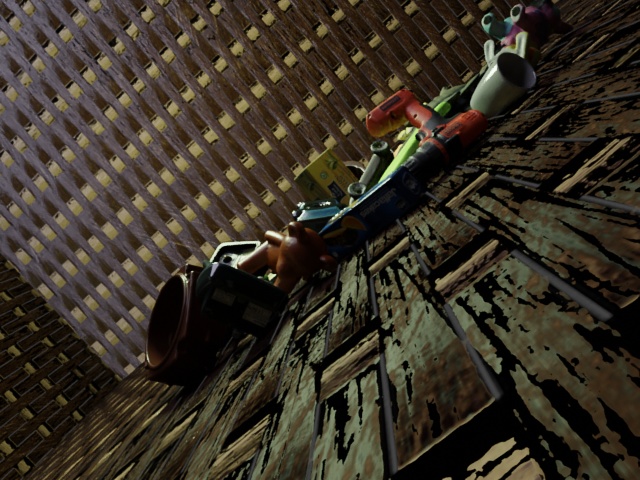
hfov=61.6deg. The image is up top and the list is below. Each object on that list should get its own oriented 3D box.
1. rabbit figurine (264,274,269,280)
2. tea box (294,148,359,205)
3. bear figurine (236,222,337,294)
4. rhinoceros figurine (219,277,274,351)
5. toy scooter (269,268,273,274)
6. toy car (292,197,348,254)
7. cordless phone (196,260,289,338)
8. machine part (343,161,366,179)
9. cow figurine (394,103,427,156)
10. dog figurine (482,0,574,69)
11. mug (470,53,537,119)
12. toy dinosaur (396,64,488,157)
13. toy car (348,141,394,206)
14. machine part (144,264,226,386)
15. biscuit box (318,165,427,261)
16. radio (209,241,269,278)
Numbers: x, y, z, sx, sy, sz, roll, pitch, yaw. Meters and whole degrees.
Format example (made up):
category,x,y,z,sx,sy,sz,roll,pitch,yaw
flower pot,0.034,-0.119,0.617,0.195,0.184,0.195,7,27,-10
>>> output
category,x,y,z,sx,sy,sz,roll,pitch,yaw
rabbit figurine,-0.218,0.118,1.412,0.159,0.121,0.170,-42,5,18
tea box,0.036,-0.112,1.228,0.098,0.169,0.068,-47,7,-35
bear figurine,-0.056,0.043,0.929,0.132,0.120,0.196,-46,11,-10
rhinoceros figurine,-0.157,0.147,1.077,0.190,0.073,0.112,-39,-2,33
toy scooter,-0.084,0.045,1.342,0.135,0.075,0.184,-47,5,9
toy car,0.003,-0.024,1.059,0.109,0.102,0.162,-7,12,-2
cordless phone,-0.143,0.085,0.924,0.088,0.146,0.184,-63,18,1
machine part,0.058,-0.128,1.370,0.179,0.055,0.179,-12,39,10
cow figurine,0.255,-0.258,1.373,0.167,0.098,0.068,-61,15,-10
dog figurine,0.475,-0.447,1.203,0.219,0.191,0.109,-9,4,-35
mug,0.326,-0.276,0.969,0.109,0.081,0.107,-51,1,-35
toy dinosaur,0.281,-0.280,1.220,0.471,0.105,0.198,-47,9,-25
toy car,0.107,-0.114,1.082,0.089,0.053,0.202,82,-153,-45
machine part,-0.259,0.162,1.024,0.201,0.087,0.201,-37,46,42
biscuit box,0.081,-0.042,0.891,0.202,0.063,0.059,-38,7,41
radio,-0.220,0.107,1.261,0.131,0.073,0.229,1,46,29
